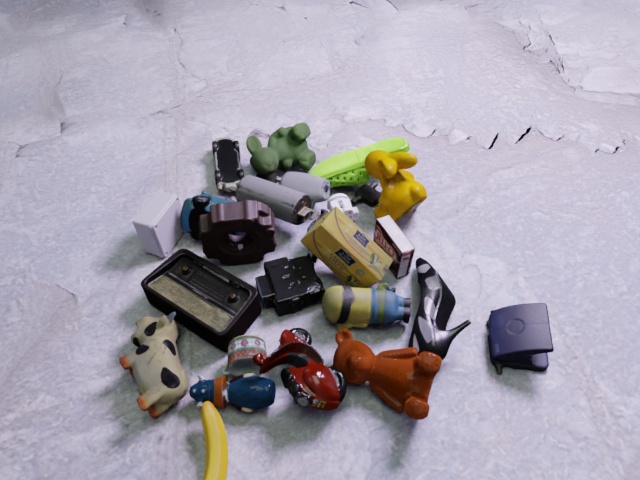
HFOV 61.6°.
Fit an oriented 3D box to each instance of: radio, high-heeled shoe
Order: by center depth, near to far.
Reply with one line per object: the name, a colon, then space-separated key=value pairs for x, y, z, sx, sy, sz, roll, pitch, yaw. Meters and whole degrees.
high-heeled shoe: x=0.208 y=0.145 z=1.103 sx=0.145 sy=0.086 sz=0.249 roll=-35 pitch=35 yaw=8
radio: x=-0.241 y=0.117 z=1.108 sx=0.230 sy=0.073 sz=0.131 roll=27 pitch=55 yaw=22

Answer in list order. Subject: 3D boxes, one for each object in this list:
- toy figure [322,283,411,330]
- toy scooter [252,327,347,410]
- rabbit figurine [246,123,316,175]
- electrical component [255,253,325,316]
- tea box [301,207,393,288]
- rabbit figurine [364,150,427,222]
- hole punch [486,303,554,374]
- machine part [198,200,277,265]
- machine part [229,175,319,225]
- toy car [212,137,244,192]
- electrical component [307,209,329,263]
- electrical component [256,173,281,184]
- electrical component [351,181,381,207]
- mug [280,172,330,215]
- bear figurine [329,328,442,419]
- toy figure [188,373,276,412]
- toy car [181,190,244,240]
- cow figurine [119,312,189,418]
toy figure: x=0.094 y=0.130 z=1.085 sx=0.180 sy=0.089 sz=0.082 roll=3 pitch=44 yaw=6
toy scooter: x=-0.044 y=0.236 z=0.971 sx=0.135 sy=0.075 sz=0.184 roll=-1 pitch=39 yaw=-41
rabbit figurine: x=-0.118 y=-0.225 z=1.362 sx=0.159 sy=0.121 sz=0.170 roll=16 pitch=37 yaw=32
electrical component: x=-0.067 y=0.095 z=1.139 sx=0.134 sy=0.058 sz=0.115 roll=-15 pitch=49 yaw=-13
tea box: x=0.055 y=0.023 z=1.125 sx=0.169 sy=0.098 sz=0.068 roll=43 pitch=55 yaw=-6
rabbit figurine: x=0.163 y=-0.140 z=1.254 sx=0.122 sy=0.162 sz=0.173 roll=-29 pitch=75 yaw=-14
hole punch: x=0.388 y=0.183 z=1.040 sx=0.116 sy=0.092 sz=0.142 roll=3 pitch=53 yaw=8
machine part: x=-0.177 y=-0.012 z=1.161 sx=0.179 sy=0.179 sz=0.056 roll=-6 pitch=53 yaw=-4
machine part: x=-0.108 y=-0.094 z=1.247 sx=0.244 sy=0.079 sz=0.079 roll=20 pitch=52 yaw=27
toy car: x=-0.239 y=-0.195 z=1.393 sx=0.073 sy=0.056 sz=0.202 roll=-5 pitch=50 yaw=-12
electrical component: x=-0.002 y=-0.004 z=1.214 sx=0.048 sy=0.074 sz=0.119 roll=22 pitch=55 yaw=17
electrical component: x=-0.136 y=-0.143 z=1.352 sx=0.102 sy=0.045 sz=0.078 roll=9 pitch=51 yaw=8
electrical component: x=0.123 y=-0.110 z=1.336 sx=0.063 sy=0.021 sz=0.094 roll=36 pitch=58 yaw=27
mug: x=-0.033 y=-0.111 z=1.290 sx=0.107 sy=0.080 sz=0.109 roll=2 pitch=80 yaw=28
bear figurine: x=0.108 y=0.234 z=0.972 sx=0.196 sy=0.132 sz=0.120 roll=19 pitch=80 yaw=9
toy figure: x=-0.160 y=0.279 z=0.981 sx=0.155 sy=0.057 sz=0.064 roll=-1 pitch=43 yaw=6
toy car: x=-0.234 y=-0.059 z=1.247 sx=0.162 sy=0.109 sz=0.103 roll=10 pitch=32 yaw=-2
cow figurine: x=-0.304 y=0.220 z=1.015 sx=0.127 sy=0.085 sz=0.195 roll=-28 pitch=52 yaw=-14
